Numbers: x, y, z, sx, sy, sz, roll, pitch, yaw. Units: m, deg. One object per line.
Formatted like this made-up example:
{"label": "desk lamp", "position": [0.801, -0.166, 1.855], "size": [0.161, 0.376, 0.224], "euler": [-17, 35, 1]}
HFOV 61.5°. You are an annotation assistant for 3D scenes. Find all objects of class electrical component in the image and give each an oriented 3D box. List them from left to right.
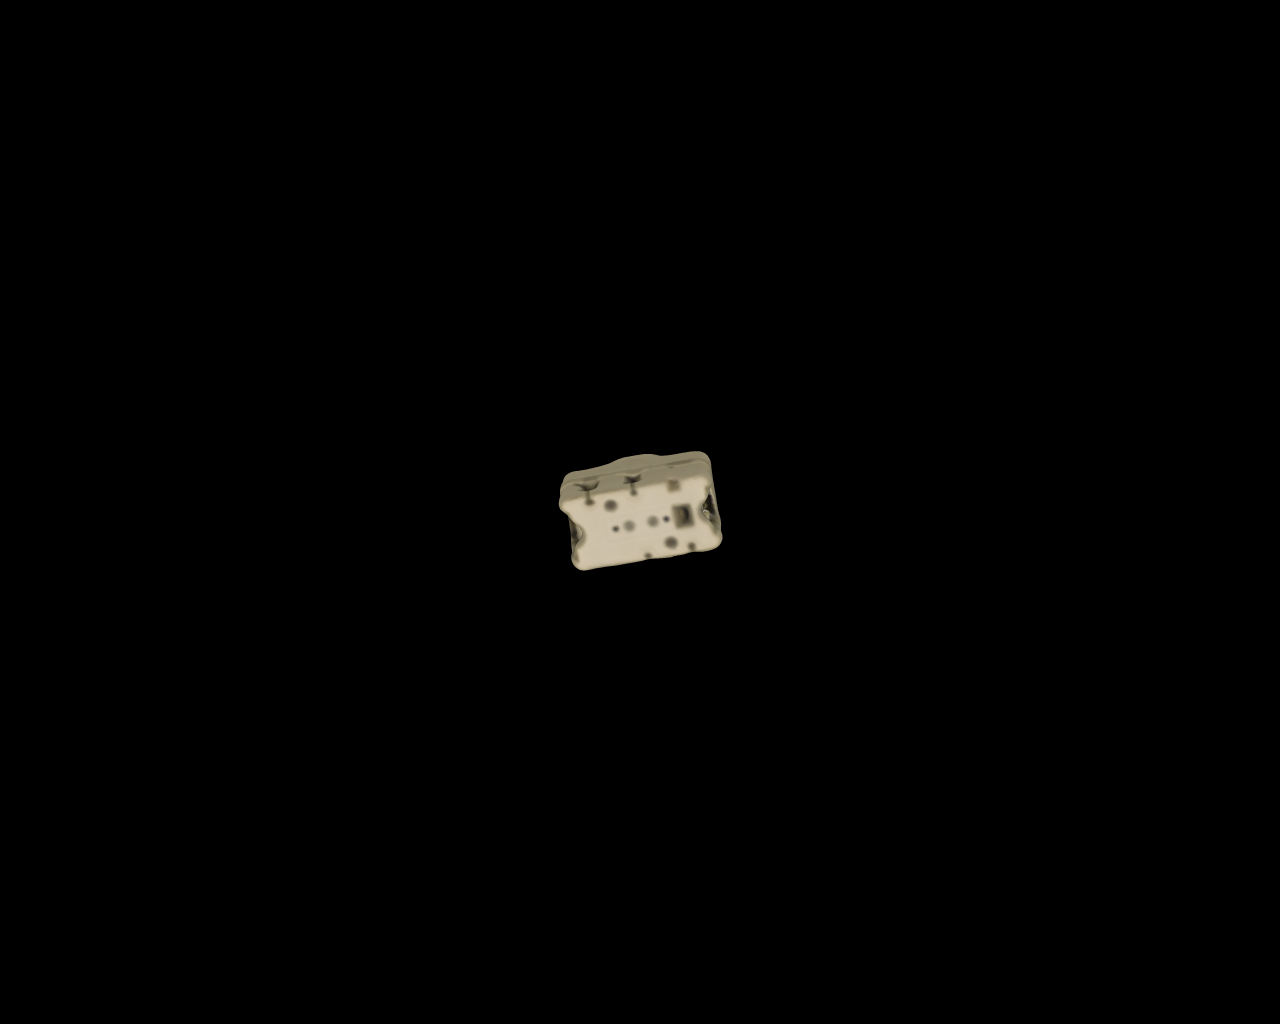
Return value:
{"label": "electrical component", "position": [0.001, -0.003, 0.650], "size": [0.089, 0.050, 0.056], "euler": [-10, 20, 3]}
